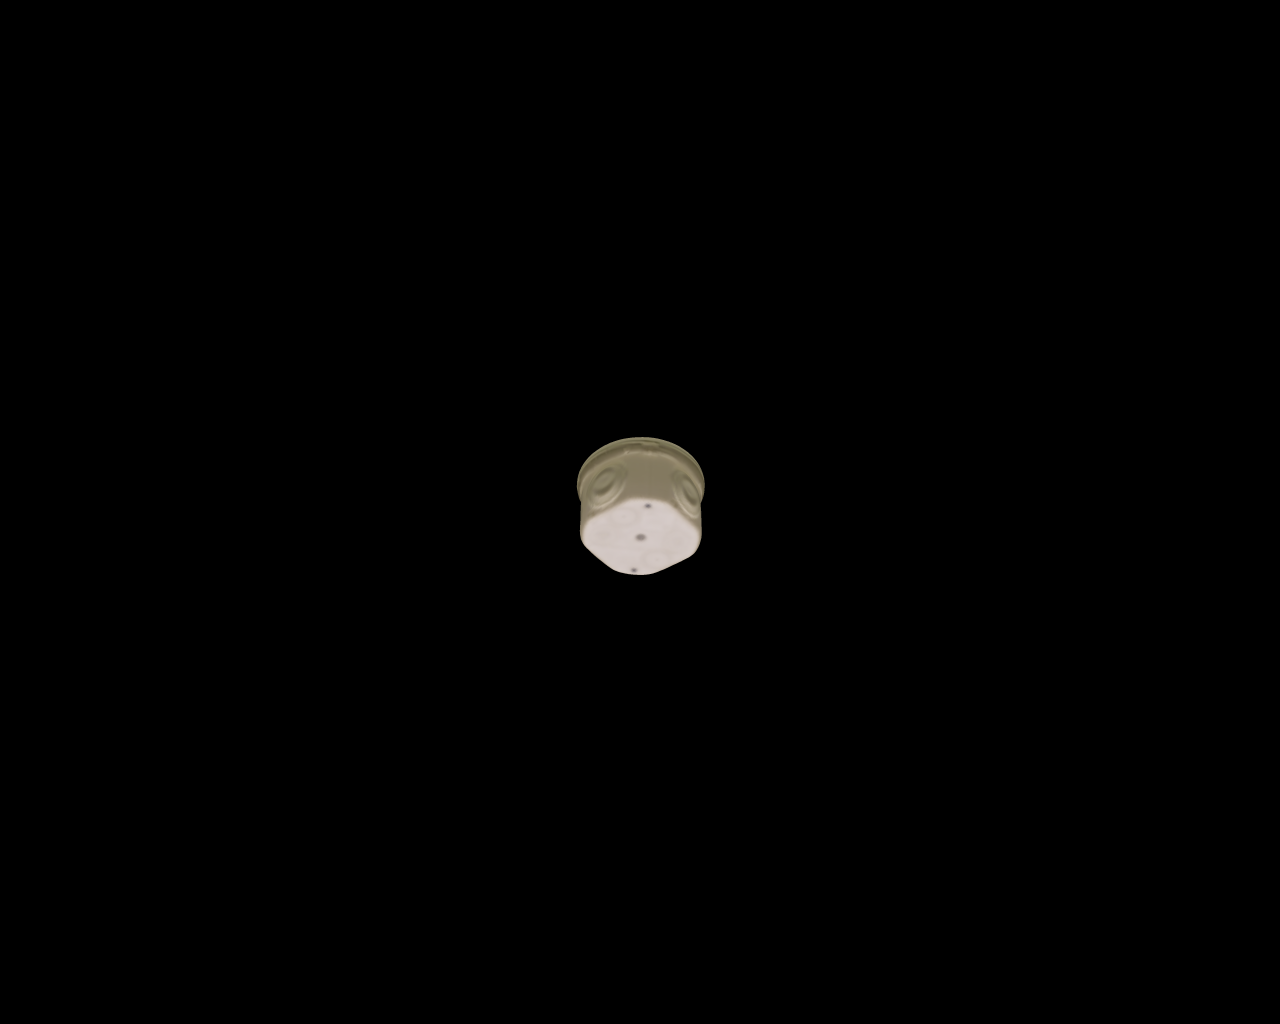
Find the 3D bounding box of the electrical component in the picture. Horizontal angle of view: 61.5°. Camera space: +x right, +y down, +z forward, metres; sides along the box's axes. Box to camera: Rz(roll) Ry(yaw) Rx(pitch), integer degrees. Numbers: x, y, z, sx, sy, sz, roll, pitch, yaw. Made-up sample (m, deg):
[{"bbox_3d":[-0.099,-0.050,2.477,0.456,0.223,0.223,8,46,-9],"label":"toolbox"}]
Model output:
[{"bbox_3d":[0.001,-0.003,0.650,0.080,0.051,0.080,0,-43,0],"label":"electrical component"}]
